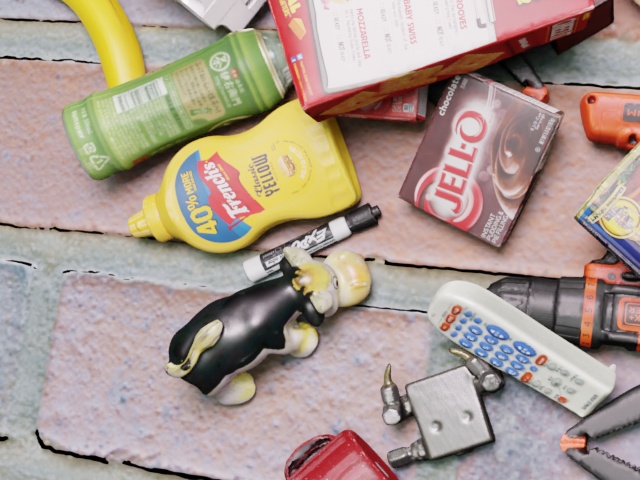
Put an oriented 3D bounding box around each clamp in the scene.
[{"bbox_3d":[0.095,-0.133,0.856,0.172,0.039,0.120,31,106,18],"label":"clamp"},{"bbox_3d":[0.278,0.157,0.749,0.210,0.036,0.164,-8,78,17],"label":"clamp"}]

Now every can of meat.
[{"bbox_3d":[0.237,-0.023,0.726,0.102,0.057,0.084,-46,74,4],"label":"can of meat"}]

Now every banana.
[{"bbox_3d":[-0.203,-0.191,0.956,0.198,0.037,0.070,49,119,20],"label":"banana"}]

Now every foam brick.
[{"bbox_3d":[0.187,-0.196,0.832,0.051,0.053,0.078,-30,73,9],"label":"foam brick"}]

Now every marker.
[{"bbox_3d":[-0.006,0.001,0.869,0.121,0.020,0.020,-26,74,11],"label":"marker"}]

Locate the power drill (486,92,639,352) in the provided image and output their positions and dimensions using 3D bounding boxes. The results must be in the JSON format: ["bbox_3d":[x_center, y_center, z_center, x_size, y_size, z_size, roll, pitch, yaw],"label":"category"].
[{"bbox_3d":[0.220,-0.012,0.788,0.184,0.057,0.187,6,85,13],"label":"power drill"}]

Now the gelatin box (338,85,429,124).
[{"bbox_3d":[0.049,-0.139,0.837,0.073,0.030,0.089,7,92,23],"label":"gelatin box"}]

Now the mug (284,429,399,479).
[{"bbox_3d":[0.013,0.191,0.801,0.081,0.093,0.117,-42,35,0],"label":"mug"}]

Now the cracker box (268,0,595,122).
[{"bbox_3d":[0.068,-0.198,0.772,0.214,0.072,0.164,-18,85,8],"label":"cracker box"}]

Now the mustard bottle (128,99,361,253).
[{"bbox_3d":[-0.070,-0.042,0.874,0.192,0.058,0.096,-20,92,13],"label":"mustard bottle"}]

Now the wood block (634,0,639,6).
[{"bbox_3d":[0.305,-0.182,0.762,0.090,0.091,0.206,-30,70,-22],"label":"wood block"}]

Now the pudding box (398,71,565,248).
[{"bbox_3d":[0.123,-0.064,0.816,0.090,0.039,0.113,27,106,16],"label":"pudding box"}]
